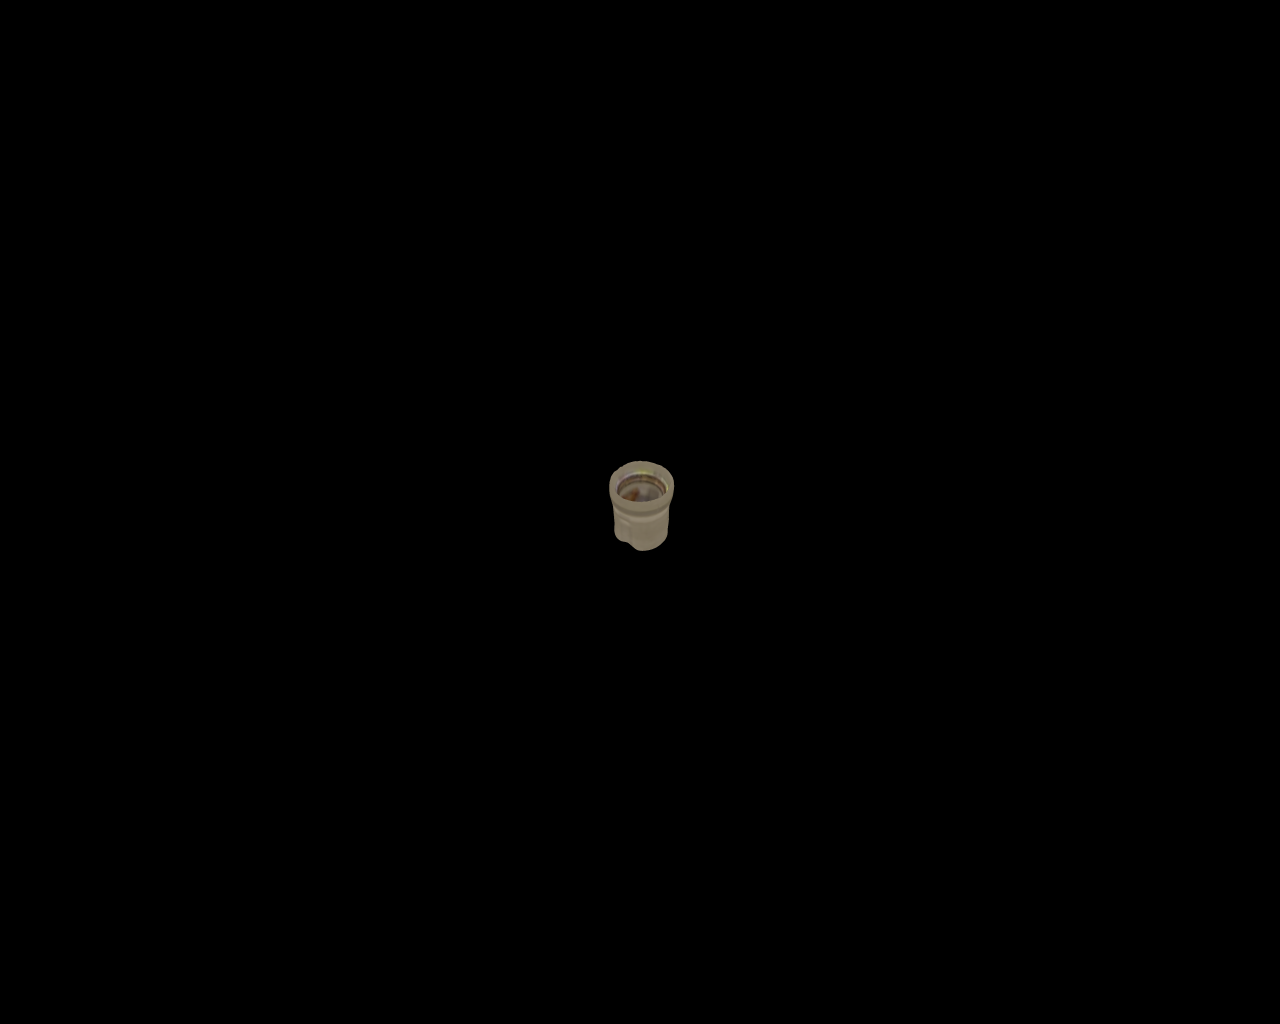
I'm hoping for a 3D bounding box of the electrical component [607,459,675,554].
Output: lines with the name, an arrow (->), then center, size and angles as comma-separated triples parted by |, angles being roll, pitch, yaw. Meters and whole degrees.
electrical component -> 0.001, -0.003, 0.650 | 0.040, 0.046, 0.040 | 0, 44, 0
